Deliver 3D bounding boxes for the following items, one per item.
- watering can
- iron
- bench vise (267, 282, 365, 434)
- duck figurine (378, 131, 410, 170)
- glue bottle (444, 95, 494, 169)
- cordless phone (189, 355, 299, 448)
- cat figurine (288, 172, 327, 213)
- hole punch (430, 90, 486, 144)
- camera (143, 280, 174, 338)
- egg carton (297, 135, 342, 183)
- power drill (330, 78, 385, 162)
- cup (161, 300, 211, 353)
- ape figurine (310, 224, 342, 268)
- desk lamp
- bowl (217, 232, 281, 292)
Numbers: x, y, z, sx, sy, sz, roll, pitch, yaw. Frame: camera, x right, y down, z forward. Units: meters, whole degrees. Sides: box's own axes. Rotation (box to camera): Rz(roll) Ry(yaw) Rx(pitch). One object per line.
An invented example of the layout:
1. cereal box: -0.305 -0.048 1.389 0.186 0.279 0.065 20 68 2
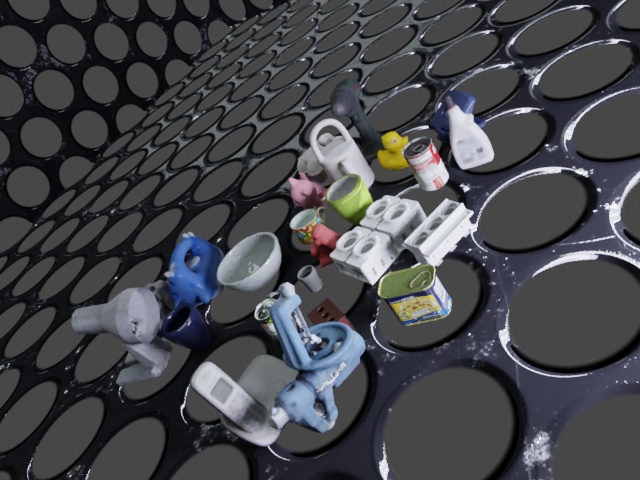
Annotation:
1. watering can: 0.040 -0.205 1.377 0.101 0.194 0.172 -46 33 -16
2. iron: -0.315 0.057 1.421 0.118 0.142 0.258 -25 33 17
3. bench vise: -0.021 0.185 0.898 0.121 0.220 0.207 -14 38 31
4. duck figurine: 0.177 -0.220 1.371 0.104 0.086 0.077 -4 44 41
5. glue bottle: 0.295 -0.228 1.185 0.078 0.173 0.037 -15 37 30
6. cordless phone: -0.122 0.241 0.954 0.093 0.185 0.148 -4 44 40
7. cat figurine: -0.035 -0.120 1.410 0.067 0.118 0.127 -25 33 18
8. hole punch: 0.310 -0.281 1.320 0.101 0.091 0.108 -39 32 -5
9. camera: -0.440 0.179 1.419 0.136 0.101 0.143 -25 33 17
10. egg carton: 0.011 -0.222 1.546 0.150 0.070 0.107 -47 33 -17
11. power drill: 0.094 -0.306 1.446 0.075 0.209 0.229 -23 34 20
12. cup: -0.284 0.193 1.258 0.091 0.095 0.117 -29 32 11
13. ape figurine: 0.011 0.004 1.227 0.077 0.092 0.076 10 54 49
14. desk lamp: -0.421 0.209 1.252 0.202 0.214 0.118 -21 35 23
15. bowl: -0.150 0.063 1.320 0.167 0.075 0.167 -24 33 18
